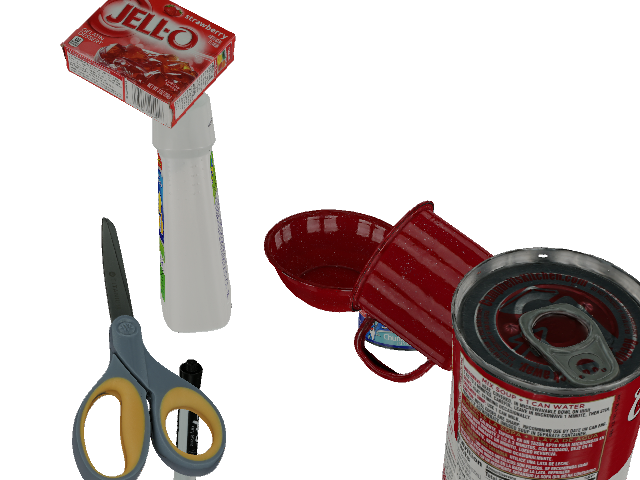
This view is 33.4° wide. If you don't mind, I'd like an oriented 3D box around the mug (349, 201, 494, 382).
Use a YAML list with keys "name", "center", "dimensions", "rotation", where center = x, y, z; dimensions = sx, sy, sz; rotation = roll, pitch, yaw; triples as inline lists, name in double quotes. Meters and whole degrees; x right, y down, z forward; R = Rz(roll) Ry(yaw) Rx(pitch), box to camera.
- name: "mug"
  center: [0.072, 0.043, 0.720]
  dimensions: [0.081, 0.117, 0.093]
  rotation: [37, -1, 17]

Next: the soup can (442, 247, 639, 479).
- name: "soup can"
  center: [0.078, 0.063, 0.378]
  dimensions: [0.068, 0.102, 0.068]
  rotation: [-1, 39, 1]

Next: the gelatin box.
- name: "gelatin box"
  center: [-0.113, -0.125, 0.703]
  dimensions: [0.089, 0.073, 0.030]
  rotation: [30, -30, 13]

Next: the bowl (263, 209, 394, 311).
- name: "bowl"
  center: [0.018, 0.029, 1.153]
  dimensions: [0.162, 0.055, 0.162]
  rotation: [3, 32, -2]

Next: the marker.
- name: "marker"
  center: [-0.110, 0.152, 0.885]
  dimensions: [0.020, 0.121, 0.020]
  rotation: [5, 26, -3]

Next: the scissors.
- name: "scissors"
  center: [-0.101, 0.067, 0.651]
  dimensions: [0.096, 0.201, 0.016]
  rotation: [13, -46, -12]

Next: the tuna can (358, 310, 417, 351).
- name: "tuna can"
  center: [0.076, 0.067, 0.940]
  dimensions: [0.086, 0.034, 0.086]
  rotation: [1, 15, 0]

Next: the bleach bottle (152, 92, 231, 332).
- name: "bleach bottle"
  center: [-0.120, -0.044, 0.968]
  dimensions: [0.068, 0.251, 0.102]
  rotation: [-5, 31, -7]
